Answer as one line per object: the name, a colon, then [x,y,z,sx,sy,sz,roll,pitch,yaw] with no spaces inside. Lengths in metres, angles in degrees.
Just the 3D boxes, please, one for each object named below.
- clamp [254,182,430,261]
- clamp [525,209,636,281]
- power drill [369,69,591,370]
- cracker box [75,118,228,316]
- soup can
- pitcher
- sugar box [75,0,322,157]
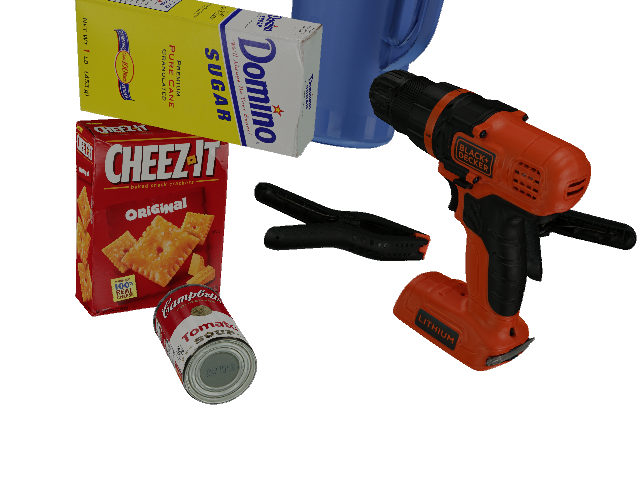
clamp: [0.023,-0.009,1.211,0.210,0.036,0.164,14,21,-6]
clamp: [0.226,-0.021,1.057,0.120,0.039,0.171,-8,34,-15]
power drill: [0.097,-0.015,0.759,0.057,0.188,0.185,-22,40,-33]
cracker box: [-0.193,-0.030,1.224,0.163,0.214,0.072,-7,24,-29]
soup can: [-0.104,0.091,0.946,0.068,0.068,0.102,0,25,-24]
pitcher: [0.039,-0.211,0.985,0.145,0.243,0.149,9,16,3]
sugar box: [-0.090,-0.125,0.779,0.176,0.093,0.048,14,34,15]
